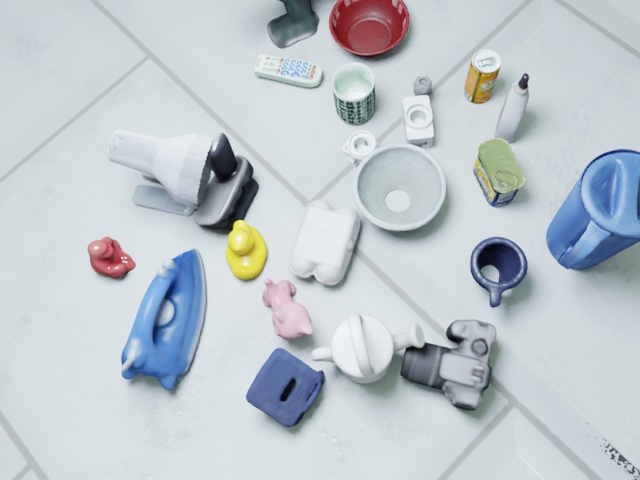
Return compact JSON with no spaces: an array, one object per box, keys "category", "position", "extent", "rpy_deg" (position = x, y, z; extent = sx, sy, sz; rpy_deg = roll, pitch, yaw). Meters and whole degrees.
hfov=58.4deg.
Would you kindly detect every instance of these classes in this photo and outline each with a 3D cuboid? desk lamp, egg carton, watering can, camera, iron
[{"category":"desk lamp","position":[-0.269,-0.121,1.021],"extent":[0.203,0.214,0.118],"rpy_deg":[11,74,9]},{"category":"egg carton","position":[0.009,0.004,1.029],"extent":[0.107,0.069,0.150],"rpy_deg":[14,74,10]},{"category":"watering can","position":[0.074,0.166,0.905],"extent":[0.173,0.194,0.101],"rpy_deg":[-32,72,-4]},{"category":"camera","position":[0.206,0.192,0.932],"extent":[0.136,0.101,0.143],"rpy_deg":[13,74,10]},{"category":"iron","position":[-0.272,0.118,0.984],"extent":[0.118,0.141,0.258],"rpy_deg":[11,74,9]}]

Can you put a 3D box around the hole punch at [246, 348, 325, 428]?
[{"category":"hole punch","position":[-0.054,0.244,0.948],"extent":[0.101,0.091,0.109],"rpy_deg":[30,78,14]}]

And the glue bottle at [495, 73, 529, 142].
[{"category":"glue bottle","position":[0.347,-0.244,1.017],"extent":[0.037,0.173,0.078],"rpy_deg":[12,74,10]}]

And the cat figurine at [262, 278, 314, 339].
[{"category":"cat figurine","position":[-0.059,0.120,0.974],"extent":[0.067,0.118,0.127],"rpy_deg":[-30,72,-4]}]

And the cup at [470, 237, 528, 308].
[{"category":"cup","position":[0.293,0.063,0.967],"extent":[0.091,0.095,0.118],"rpy_deg":[6,73,8]}]

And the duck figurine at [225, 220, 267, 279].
[{"category":"duck figurine","position":[-0.140,0.015,1.032],"extent":[0.077,0.086,0.104],"rpy_deg":[-4,72,5]}]

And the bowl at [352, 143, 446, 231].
[{"category":"bowl","position":[0.143,-0.086,1.041],"extent":[0.167,0.075,0.167],"rpy_deg":[-2,72,6]}]

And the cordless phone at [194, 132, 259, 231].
[{"category":"cordless phone","position":[-0.185,-0.103,1.022],"extent":[0.094,0.185,0.148],"rpy_deg":[17,75,11]}]

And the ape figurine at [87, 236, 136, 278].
[{"category":"ape figurine","position":[-0.393,0.027,1.052],"extent":[0.076,0.092,0.078],"rpy_deg":[-9,72,3]}]

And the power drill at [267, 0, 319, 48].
[{"category":"power drill","position":[-0.074,-0.477,1.116],"extent":[0.229,0.208,0.075],"rpy_deg":[-27,71,-3]}]
